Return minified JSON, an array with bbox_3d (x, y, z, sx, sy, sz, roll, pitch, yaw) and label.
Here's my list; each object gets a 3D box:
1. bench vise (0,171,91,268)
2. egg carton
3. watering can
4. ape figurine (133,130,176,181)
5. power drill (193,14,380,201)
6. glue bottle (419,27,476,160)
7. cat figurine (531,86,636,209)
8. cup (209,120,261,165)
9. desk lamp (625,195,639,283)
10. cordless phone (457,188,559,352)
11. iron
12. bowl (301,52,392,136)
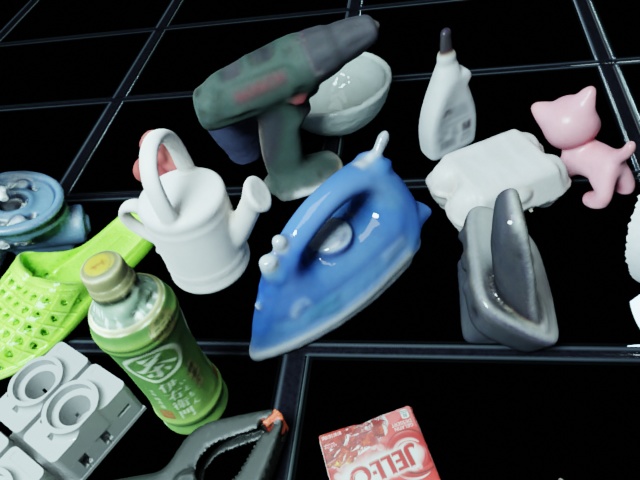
[{"bbox_3d":[-0.411,-0.039,0.678,0.208,0.220,0.121,-33,50,-17],"label":"bench vise"},{"bbox_3d":[0.208,-0.067,0.673,0.150,0.069,0.107,-22,47,-8],"label":"egg carton"},{"bbox_3d":[-0.142,-0.038,0.637,0.173,0.194,0.100,-18,47,-4],"label":"watering can"},{"bbox_3d":[-0.221,-0.111,0.791,0.077,0.092,0.076,21,55,28],"label":"ape figurine"},{"bbox_3d":[-0.029,-0.155,0.709,0.229,0.209,0.075,-16,47,-2],"label":"power drill"},{"bbox_3d":[0.160,-0.185,0.720,0.078,0.173,0.037,-27,48,-12],"label":"glue bottle"},{"bbox_3d":[0.307,-0.117,0.664,0.067,0.118,0.127,-31,49,-15],"label":"cat figurine"},{"bbox_3d":[-0.105,-0.164,0.812,0.091,0.095,0.118,32,61,34],"label":"cup"},{"bbox_3d":[0.340,0.045,0.441,0.118,0.214,0.202,-36,51,-20],"label":"desk lamp"},{"bbox_3d":[0.177,0.004,0.534,0.094,0.185,0.147,-5,47,8],"label":"cordless phone"},{"bbox_3d":[0.006,0.002,0.603,0.118,0.142,0.259,29,59,33],"label":"iron"},{"bbox_3d":[0.024,-0.203,0.833,0.167,0.075,0.167,-6,47,7],"label":"bowl"}]
